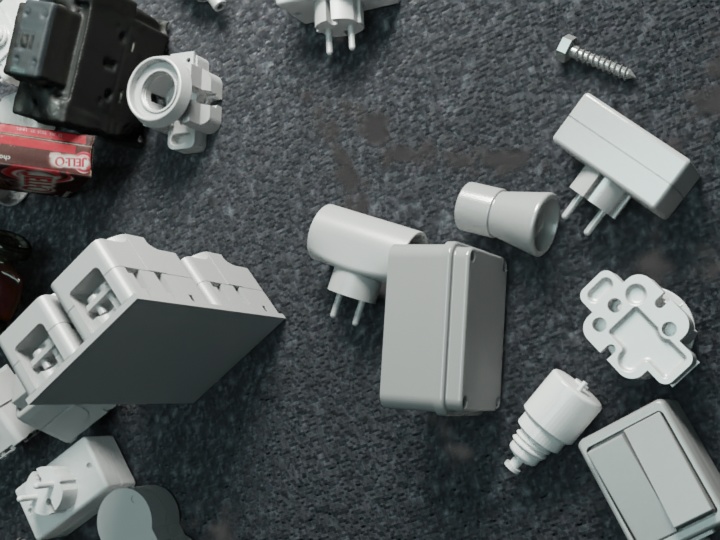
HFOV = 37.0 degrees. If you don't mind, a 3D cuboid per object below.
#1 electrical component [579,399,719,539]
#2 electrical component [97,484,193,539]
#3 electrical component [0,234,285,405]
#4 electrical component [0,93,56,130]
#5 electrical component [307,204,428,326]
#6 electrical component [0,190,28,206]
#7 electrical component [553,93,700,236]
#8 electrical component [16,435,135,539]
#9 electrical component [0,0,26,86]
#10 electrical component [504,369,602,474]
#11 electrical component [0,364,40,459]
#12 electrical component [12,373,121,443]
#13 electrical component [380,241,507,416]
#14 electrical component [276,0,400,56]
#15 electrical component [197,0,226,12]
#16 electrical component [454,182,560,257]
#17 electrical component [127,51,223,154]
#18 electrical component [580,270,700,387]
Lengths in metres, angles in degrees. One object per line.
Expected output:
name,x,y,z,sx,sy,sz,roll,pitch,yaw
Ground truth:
electrical component,0.186,0.134,0.662,0.062,0.061,0.096,-32,71,19
electrical component,-0.158,0.227,0.807,0.052,0.074,0.138,-38,70,16
electrical component,-0.151,0.039,0.764,0.105,0.186,0.060,-42,69,15
electrical component,-0.298,-0.131,0.934,0.062,0.043,0.043,-13,78,24
electrical component,0.000,0.000,0.777,0.077,0.043,0.079,18,91,26
electrical component,-0.333,-0.089,0.945,0.081,0.043,0.043,21,93,26
electrical component,0.163,-0.059,0.705,0.083,0.047,0.075,40,101,24
electrical component,-0.238,0.173,0.850,0.083,0.076,0.047,-37,70,17
electrical component,-0.267,-0.189,0.897,0.061,0.096,0.061,-36,70,16
electrical component,0.124,0.101,0.708,0.040,0.040,0.078,42,102,23
electrical component,-0.300,0.120,0.891,0.042,0.081,0.063,-34,93,18
electrical component,-0.237,0.077,0.857,0.062,0.061,0.096,-37,43,17
electrical component,0.058,0.040,0.726,0.057,0.078,0.113,1,84,28
electrical component,-0.016,-0.199,0.807,0.083,0.047,0.075,-7,81,25
electrical component,-0.129,-0.235,0.872,0.035,0.035,0.061,-40,72,16
electrical component,0.098,-0.038,0.737,0.065,0.044,0.044,16,91,31
electrical component,-0.148,-0.137,0.856,0.058,0.057,0.078,-2,83,25
electrical component,0.180,0.037,0.680,0.058,0.057,0.078,-46,67,14
